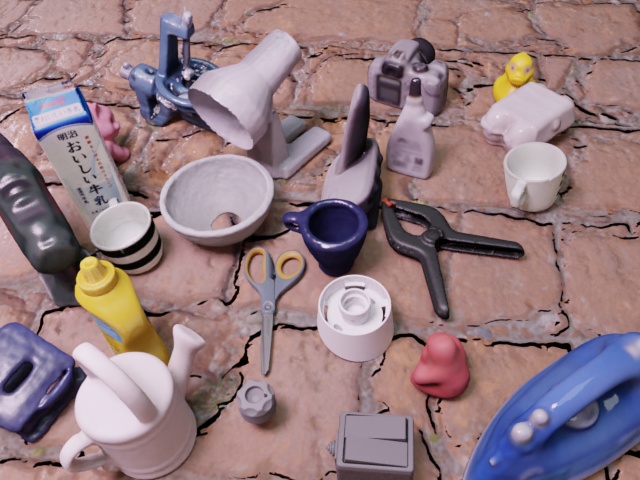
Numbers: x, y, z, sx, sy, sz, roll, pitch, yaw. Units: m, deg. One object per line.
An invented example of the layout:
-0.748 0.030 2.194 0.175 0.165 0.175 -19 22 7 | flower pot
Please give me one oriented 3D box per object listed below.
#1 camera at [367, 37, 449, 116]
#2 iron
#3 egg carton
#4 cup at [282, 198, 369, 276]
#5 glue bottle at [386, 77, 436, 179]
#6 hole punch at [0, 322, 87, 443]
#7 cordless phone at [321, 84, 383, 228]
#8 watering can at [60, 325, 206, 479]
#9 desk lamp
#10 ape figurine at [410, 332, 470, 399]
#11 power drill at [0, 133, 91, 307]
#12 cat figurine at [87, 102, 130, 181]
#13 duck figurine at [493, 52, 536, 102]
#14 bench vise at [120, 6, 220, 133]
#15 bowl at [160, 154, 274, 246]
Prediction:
0.174 -0.314 1.039 0.142 0.101 0.137 21 54 20 | camera
0.256 0.176 0.593 0.259 0.141 0.118 -27 53 -18 | iron
0.347 -0.200 0.952 0.150 0.069 0.107 -34 56 -22 | egg carton
0.007 0.003 0.786 0.117 0.095 0.092 10 51 12 | cup
0.142 -0.172 0.874 0.078 0.173 0.037 19 54 19 | glue bottle
-0.350 0.165 0.675 0.101 0.091 0.109 18 53 18 | hole punch
0.045 -0.117 0.826 0.094 0.185 0.147 2 50 6 | cordless phone
-0.195 0.162 0.600 0.100 0.194 0.173 13 52 14 | watering can
-0.088 -0.200 0.886 0.117 0.214 0.203 30 58 26 | desk lamp
0.140 0.139 0.665 0.078 0.092 0.076 -26 53 -17 | ape figurine
-0.367 -0.016 0.752 0.076 0.209 0.229 -33 55 -22 | power drill
-0.363 -0.166 0.938 0.067 0.118 0.127 -6 50 -1 | cat figurine
0.353 -0.293 1.020 0.077 0.086 0.105 14 52 15 | duck figurine
-0.254 -0.280 0.960 0.207 0.220 0.121 1 50 5 | bench vise
-0.147 -0.047 0.851 0.167 0.075 0.167 -2 50 2 | bowl
